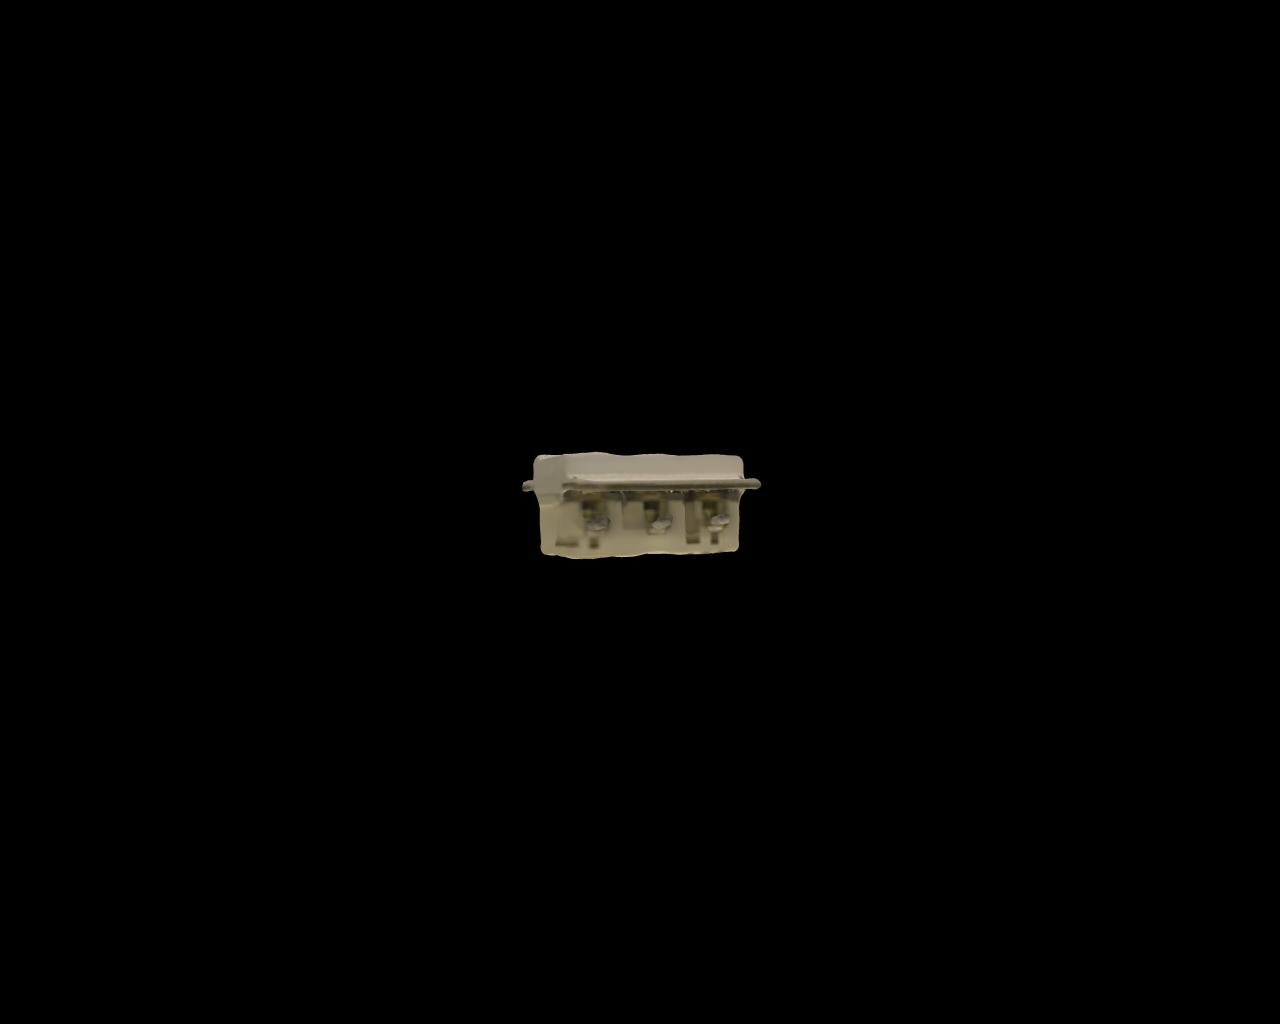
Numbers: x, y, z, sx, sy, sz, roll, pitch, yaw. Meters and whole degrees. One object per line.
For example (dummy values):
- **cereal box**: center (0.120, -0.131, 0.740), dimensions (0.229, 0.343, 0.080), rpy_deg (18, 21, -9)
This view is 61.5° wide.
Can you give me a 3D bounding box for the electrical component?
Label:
- **electrical component**: center (0.001, -0.003, 0.650), dimensions (0.121, 0.063, 0.078), rpy_deg (0, 0, -28)
